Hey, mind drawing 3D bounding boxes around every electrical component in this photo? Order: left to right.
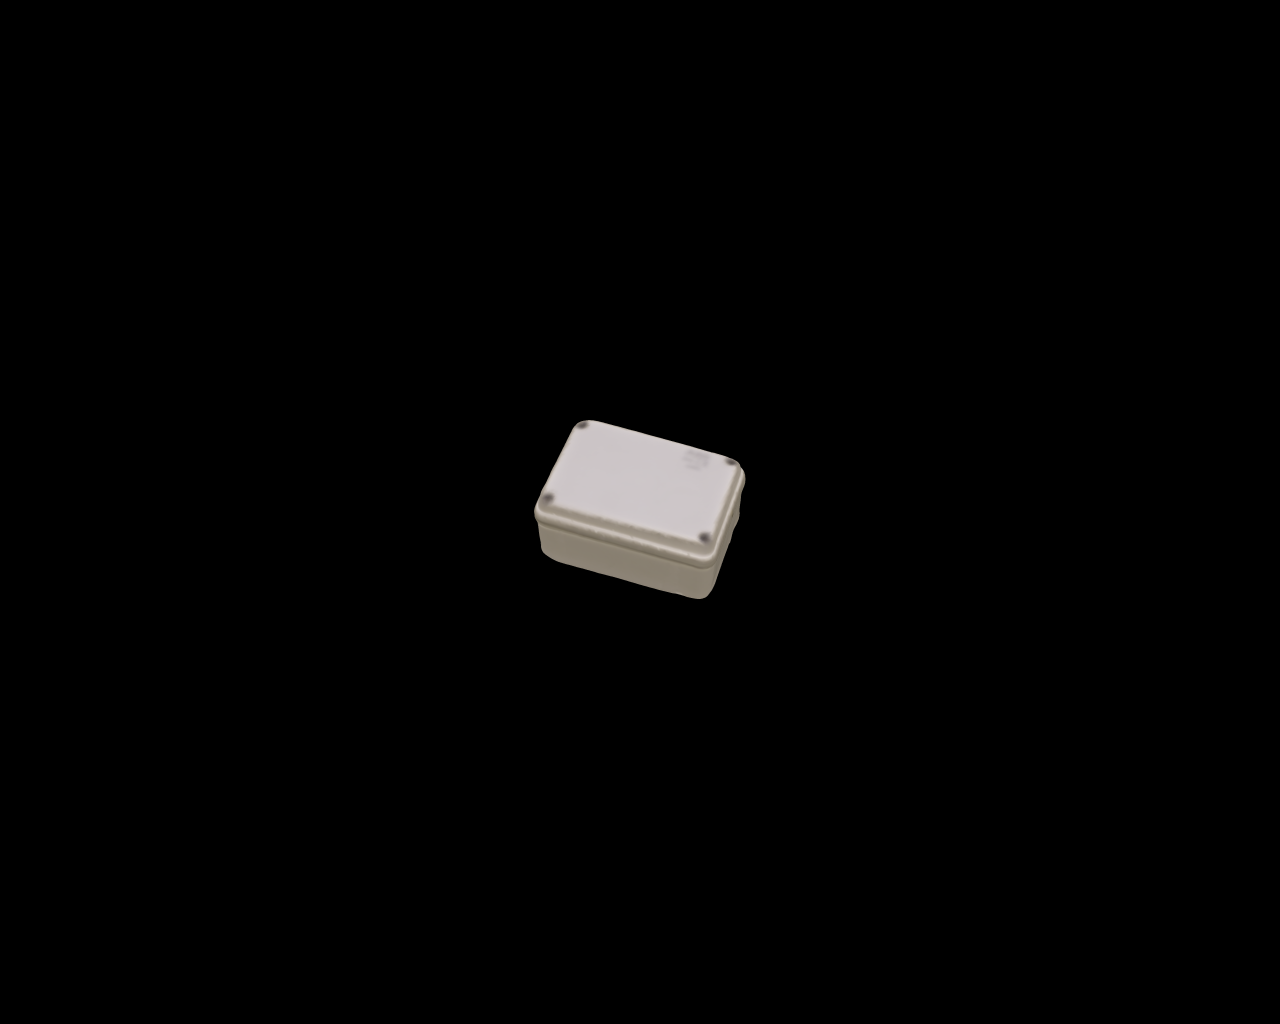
[{"bbox_3d":[0.001,-0.003,0.650,0.113,0.078,0.057,15,-35,11],"label":"electrical component"}]
